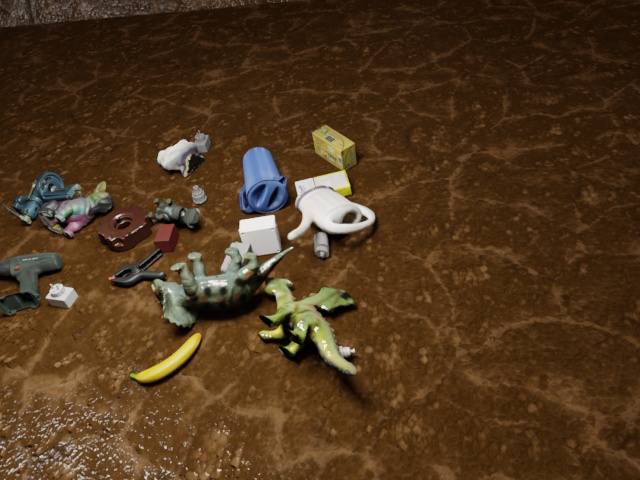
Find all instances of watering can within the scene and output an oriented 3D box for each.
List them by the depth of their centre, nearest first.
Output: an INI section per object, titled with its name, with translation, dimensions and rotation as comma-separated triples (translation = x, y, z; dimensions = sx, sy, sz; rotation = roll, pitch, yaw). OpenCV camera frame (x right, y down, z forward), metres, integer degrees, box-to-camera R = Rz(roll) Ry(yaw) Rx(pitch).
[watering can]
translation = 0.005, -0.077, 1.539
dimensions = 0.349, 0.102, 0.227
rotation = -10, 34, -37

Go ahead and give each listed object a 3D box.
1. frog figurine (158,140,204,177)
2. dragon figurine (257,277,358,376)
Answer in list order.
[frog figurine]
translation = -0.534, -0.317, 1.918
dimensions = 0.160, 0.120, 0.139
rotation = 24, 72, 16
[dragon figurine]
translation = -0.010, 0.190, 1.306
dimensions = 0.413, 0.119, 0.247
rotation = 21, 42, 35
